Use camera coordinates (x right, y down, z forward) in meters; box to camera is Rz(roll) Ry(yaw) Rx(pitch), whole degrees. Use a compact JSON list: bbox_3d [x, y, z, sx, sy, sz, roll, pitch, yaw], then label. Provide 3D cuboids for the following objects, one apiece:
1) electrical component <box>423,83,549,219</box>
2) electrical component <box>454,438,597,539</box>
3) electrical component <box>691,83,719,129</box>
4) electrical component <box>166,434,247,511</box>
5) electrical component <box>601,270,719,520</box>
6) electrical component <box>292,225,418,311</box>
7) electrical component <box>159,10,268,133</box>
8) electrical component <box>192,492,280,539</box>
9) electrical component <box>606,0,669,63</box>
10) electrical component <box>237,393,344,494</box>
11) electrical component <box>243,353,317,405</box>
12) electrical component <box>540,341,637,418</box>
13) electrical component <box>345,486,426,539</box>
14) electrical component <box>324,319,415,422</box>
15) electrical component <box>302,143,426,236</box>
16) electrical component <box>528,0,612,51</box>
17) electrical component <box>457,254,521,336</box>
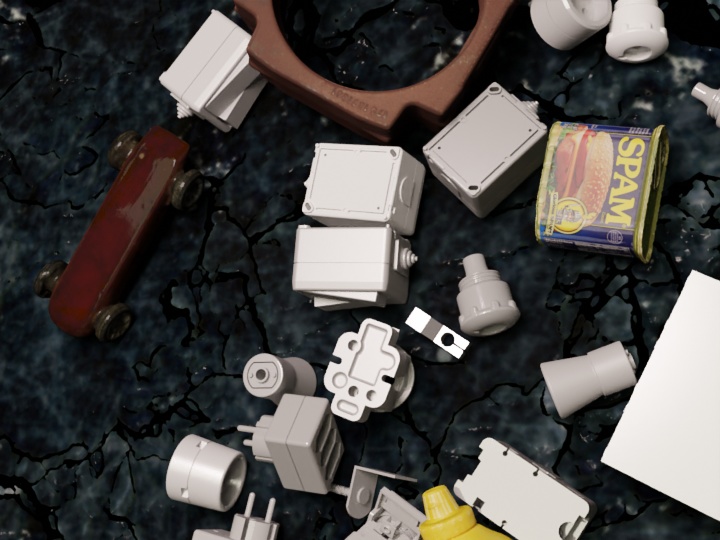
[{"bbox_3d":[0.108,-0.097,0.861,0.096,0.061,0.061,-43,68,-2],"label":"electrical component"},{"bbox_3d":[0.123,0.169,0.794,0.089,0.056,0.050,32,90,23],"label":"electrical component"},{"bbox_3d":[0.281,-0.123,0.816,0.061,0.035,0.035,37,92,25],"label":"electrical component"},{"bbox_3d":[-0.125,0.168,0.884,0.047,0.055,0.055,13,83,18],"label":"electrical component"},{"bbox_3d":[0.247,0.090,0.764,0.089,0.062,0.150,25,87,23],"label":"electrical component"},{"bbox_3d":[0.000,0.000,0.873,0.096,0.062,0.061,0,78,20],"label":"electrical component"},{"bbox_3d":[-0.125,-0.168,0.955,0.061,0.062,0.096,40,93,23],"label":"electrical component"},{"bbox_3d":[-0.087,0.218,0.863,0.083,0.047,0.075,10,81,22],"label":"electrical component"},{"bbox_3d":[0.218,-0.198,0.850,0.048,0.048,0.062,-3,70,19],"label":"electrical component"},{"bbox_3d":[-0.060,0.136,0.855,0.077,0.065,0.047,4,45,20],"label":"electrical component"},{"bbox_3d":[-0.067,0.089,0.875,0.044,0.065,0.044,-4,77,19],"label":"electrical component"},{"bbox_3d":[0.173,0.079,0.805,0.065,0.044,0.044,-22,72,9],"label":"electrical component"},{"bbox_3d":[0.017,0.209,0.811,0.042,0.064,0.081,32,131,22],"label":"electrical component"},{"bbox_3d":[0.011,0.082,0.853,0.058,0.057,0.078,19,85,22],"label":"electrical component"},{"bbox_3d":[0.000,-0.066,0.892,0.096,0.061,0.061,6,80,29],"label":"electrical component"},{"bbox_3d":[0.160,-0.240,0.874,0.074,0.052,0.138,-29,52,56],"label":"electrical component"},{"bbox_3d":[0.097,0.018,0.845,0.048,0.048,0.062,-19,66,15],"label":"electrical component"}]
